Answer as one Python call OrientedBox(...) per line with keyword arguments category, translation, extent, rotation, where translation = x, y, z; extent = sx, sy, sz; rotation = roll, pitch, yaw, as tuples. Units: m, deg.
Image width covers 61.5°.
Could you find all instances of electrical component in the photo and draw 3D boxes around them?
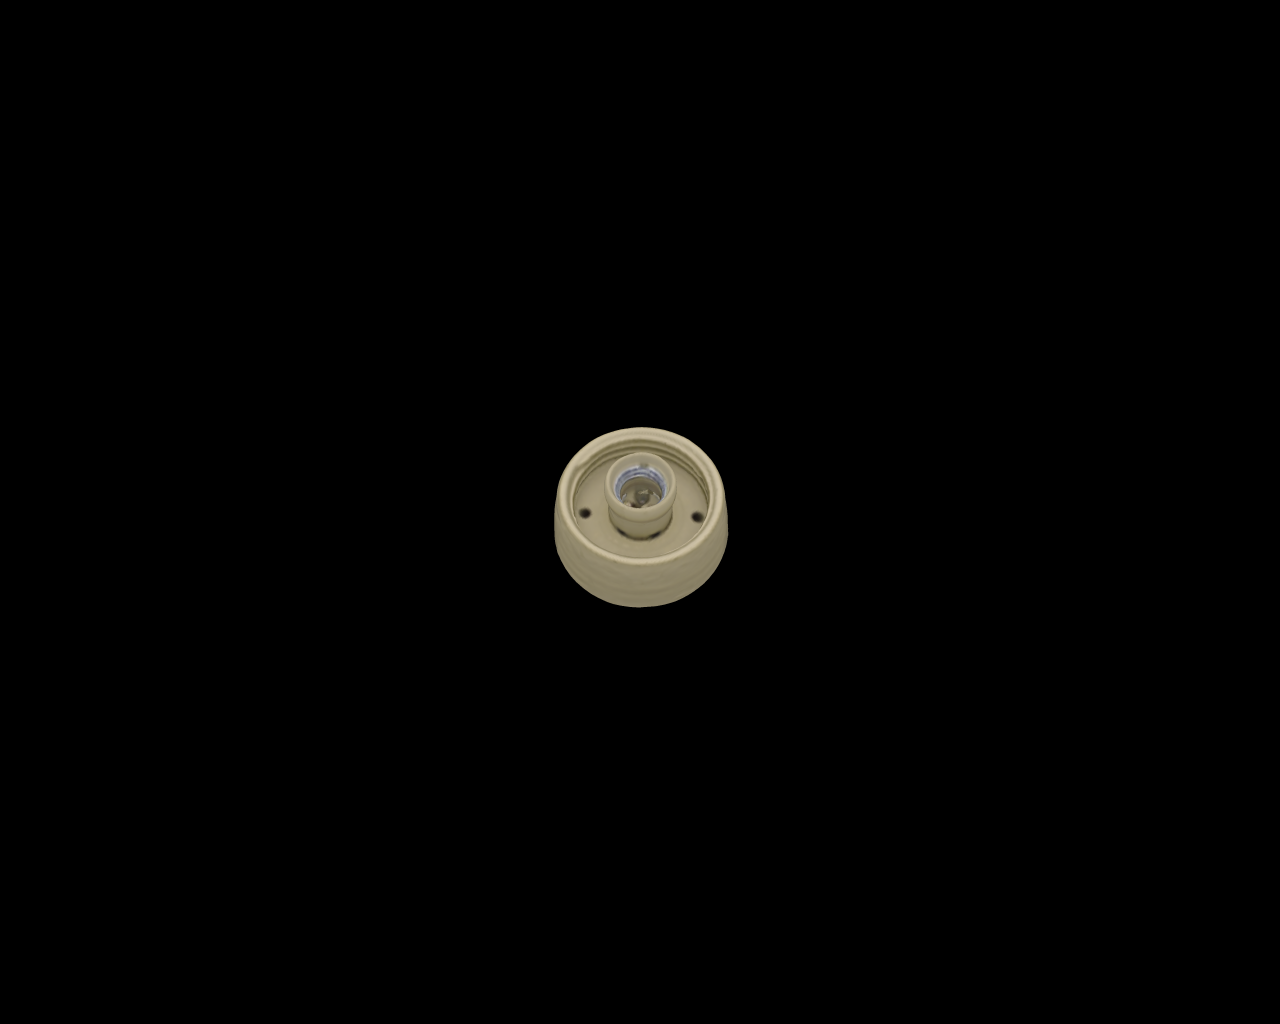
OrientedBox(category="electrical component", translation=(0.001, -0.003, 0.650), extent=(0.108, 0.108, 0.060), rotation=(0, -32, 0))
